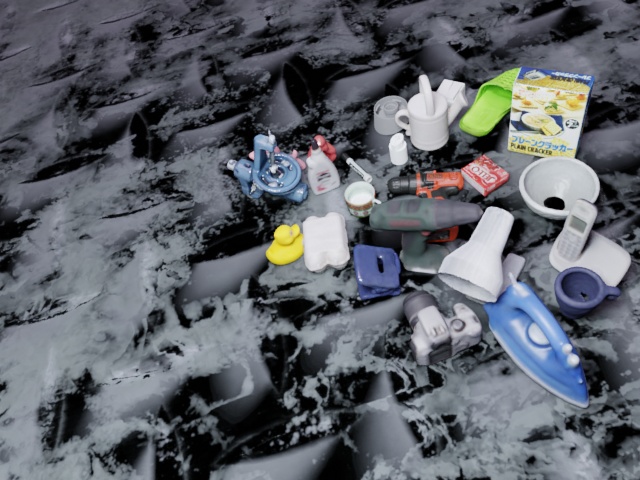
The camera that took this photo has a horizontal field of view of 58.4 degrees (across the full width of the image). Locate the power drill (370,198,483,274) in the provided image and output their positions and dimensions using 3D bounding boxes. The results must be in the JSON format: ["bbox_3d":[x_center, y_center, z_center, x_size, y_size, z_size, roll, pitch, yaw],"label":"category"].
[{"bbox_3d":[0.224,-0.015,1.207,0.229,0.209,0.075,6,57,17],"label":"power drill"}]

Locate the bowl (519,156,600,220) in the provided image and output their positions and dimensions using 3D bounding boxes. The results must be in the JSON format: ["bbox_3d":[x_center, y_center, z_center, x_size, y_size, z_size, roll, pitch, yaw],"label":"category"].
[{"bbox_3d":[0.529,-0.103,1.280,0.167,0.075,0.167,-6,54,9],"label":"bowl"}]

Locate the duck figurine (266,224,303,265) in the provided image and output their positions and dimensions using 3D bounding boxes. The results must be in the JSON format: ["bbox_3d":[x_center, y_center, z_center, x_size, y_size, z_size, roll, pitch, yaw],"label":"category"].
[{"bbox_3d":[-0.084,0.003,1.345,0.104,0.086,0.077,-33,54,-11],"label":"duck figurine"}]

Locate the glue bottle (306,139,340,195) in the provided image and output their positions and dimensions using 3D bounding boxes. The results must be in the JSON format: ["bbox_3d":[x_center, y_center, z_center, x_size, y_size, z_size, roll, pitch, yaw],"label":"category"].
[{"bbox_3d":[0.000,-0.184,1.404,0.078,0.173,0.037,-24,53,-4],"label":"glue bottle"}]

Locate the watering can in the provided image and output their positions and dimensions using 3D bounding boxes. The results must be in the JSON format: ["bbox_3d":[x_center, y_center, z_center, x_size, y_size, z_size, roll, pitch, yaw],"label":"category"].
[{"bbox_3d":[0.276,-0.328,1.428,0.173,0.194,0.100,-27,53,-6],"label":"watering can"}]

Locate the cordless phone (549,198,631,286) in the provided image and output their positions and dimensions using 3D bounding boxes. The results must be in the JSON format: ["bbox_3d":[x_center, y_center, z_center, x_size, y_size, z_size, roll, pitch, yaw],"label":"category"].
[{"bbox_3d":[0.539,0.009,1.128,0.147,0.185,0.094,35,69,32],"label":"cordless phone"}]

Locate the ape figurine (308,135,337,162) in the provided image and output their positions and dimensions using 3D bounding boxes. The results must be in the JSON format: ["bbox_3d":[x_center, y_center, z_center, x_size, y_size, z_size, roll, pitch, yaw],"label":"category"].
[{"bbox_3d":[0.002,-0.233,1.490,0.077,0.092,0.076,-8,54,8],"label":"ape figurine"}]

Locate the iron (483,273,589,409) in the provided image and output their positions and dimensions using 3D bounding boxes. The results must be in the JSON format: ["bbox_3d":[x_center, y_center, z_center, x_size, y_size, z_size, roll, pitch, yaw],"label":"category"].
[{"bbox_3d":[0.418,0.179,1.063,0.119,0.142,0.257,-28,53,-7],"label":"iron"}]

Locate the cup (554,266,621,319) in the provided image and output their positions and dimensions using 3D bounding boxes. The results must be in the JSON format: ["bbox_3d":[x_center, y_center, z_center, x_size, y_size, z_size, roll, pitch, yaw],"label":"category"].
[{"bbox_3d":[0.514,0.113,1.116,0.117,0.095,0.092,3,56,16],"label":"cup"}]

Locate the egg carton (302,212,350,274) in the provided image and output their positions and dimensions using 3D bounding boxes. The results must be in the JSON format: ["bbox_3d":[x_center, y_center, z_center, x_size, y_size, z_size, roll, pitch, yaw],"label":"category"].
[{"bbox_3d":[0.012,0.005,1.331,0.107,0.069,0.150,-11,53,6],"label":"egg carton"}]

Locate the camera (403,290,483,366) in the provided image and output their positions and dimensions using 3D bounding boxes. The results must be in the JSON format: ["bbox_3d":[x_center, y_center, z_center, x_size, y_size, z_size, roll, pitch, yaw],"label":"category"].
[{"bbox_3d":[0.233,0.159,1.148,0.143,0.101,0.136,-22,53,-2],"label":"camera"}]

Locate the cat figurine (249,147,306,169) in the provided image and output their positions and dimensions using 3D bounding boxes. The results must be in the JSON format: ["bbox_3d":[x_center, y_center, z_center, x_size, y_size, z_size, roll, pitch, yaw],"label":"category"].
[{"bbox_3d":[-0.112,-0.215,1.489,0.127,0.118,0.067,4,56,17],"label":"cat figurine"}]

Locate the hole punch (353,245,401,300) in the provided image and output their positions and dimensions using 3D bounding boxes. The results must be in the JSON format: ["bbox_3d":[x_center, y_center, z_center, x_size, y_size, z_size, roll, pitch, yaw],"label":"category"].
[{"bbox_3d":[0.125,0.063,1.249,0.101,0.091,0.108,-9,53,7],"label":"hole punch"}]

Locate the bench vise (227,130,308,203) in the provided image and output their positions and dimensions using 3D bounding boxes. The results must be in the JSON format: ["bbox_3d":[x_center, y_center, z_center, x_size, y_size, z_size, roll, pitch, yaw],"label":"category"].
[{"bbox_3d":[-0.145,-0.175,1.404,0.207,0.220,0.121,-2,55,12],"label":"bench vise"}]

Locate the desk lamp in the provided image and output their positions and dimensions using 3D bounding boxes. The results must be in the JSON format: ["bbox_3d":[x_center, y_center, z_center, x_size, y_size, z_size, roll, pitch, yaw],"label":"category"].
[{"bbox_3d":[0.325,0.046,1.135,0.117,0.214,0.203,22,63,27],"label":"desk lamp"}]
